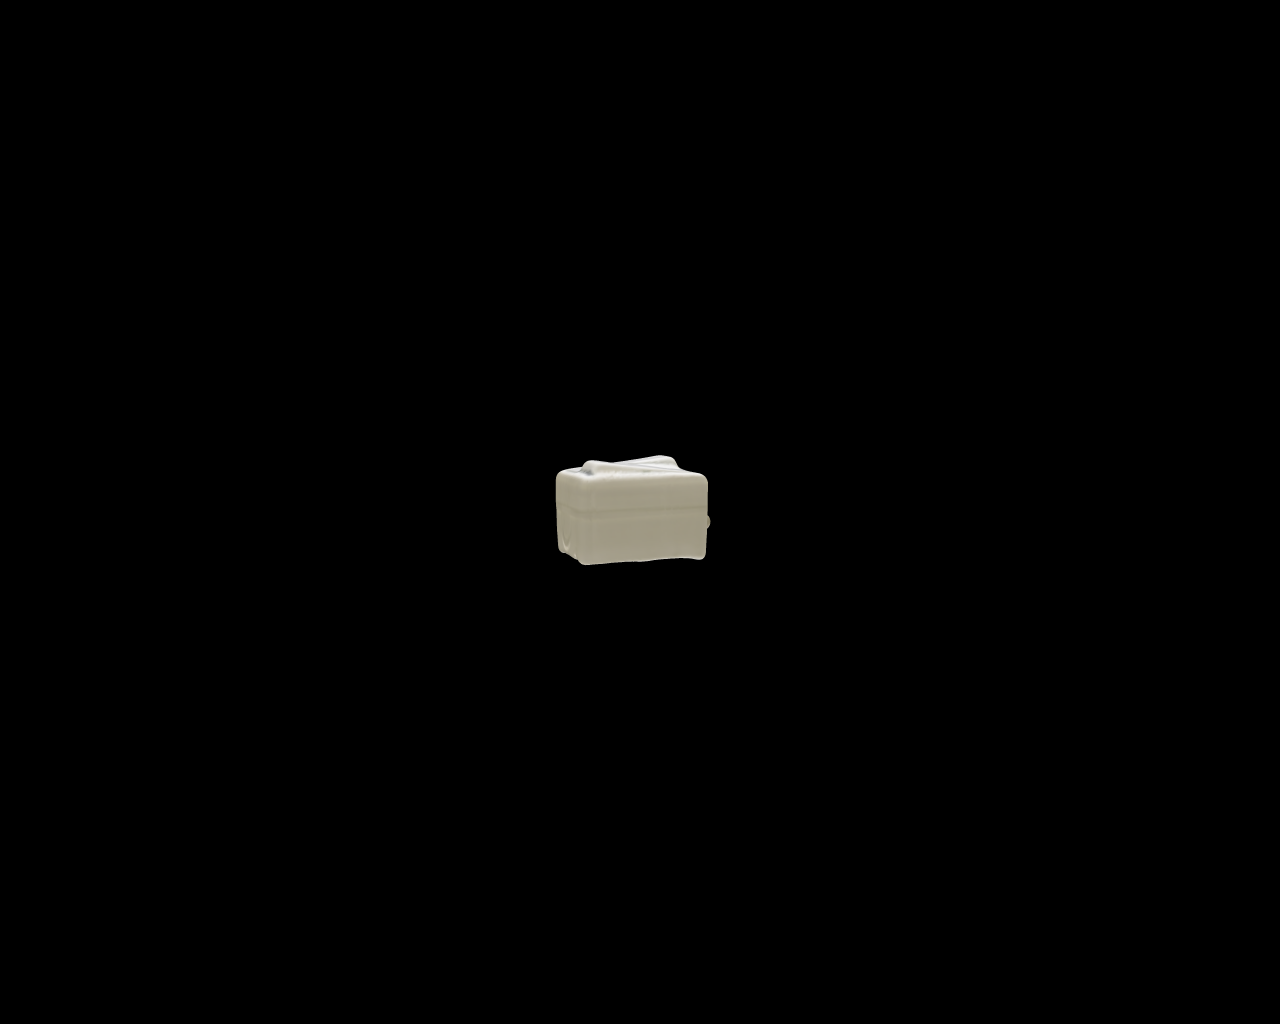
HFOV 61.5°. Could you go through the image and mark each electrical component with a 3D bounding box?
[{"bbox_3d":[0.001,-0.003,0.650,0.096,0.061,0.062,-2,8,-18],"label":"electrical component"}]
